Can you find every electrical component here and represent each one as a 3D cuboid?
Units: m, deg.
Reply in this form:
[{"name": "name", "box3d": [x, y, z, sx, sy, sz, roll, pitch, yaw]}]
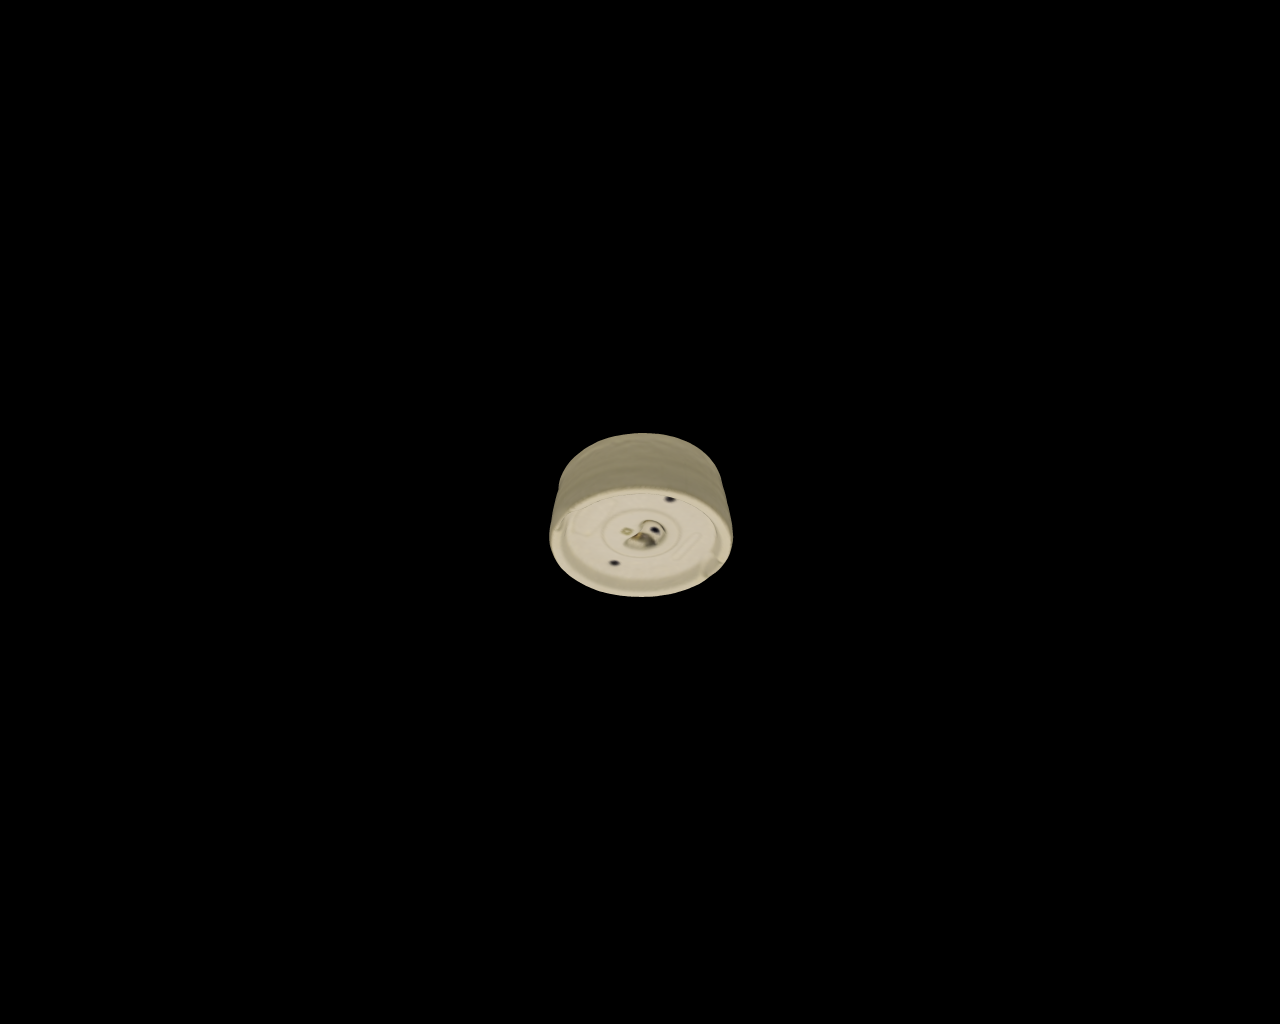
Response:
[{"name": "electrical component", "box3d": [0.001, -0.003, 0.650, 0.108, 0.060, 0.108, 0, -39, 0]}]
